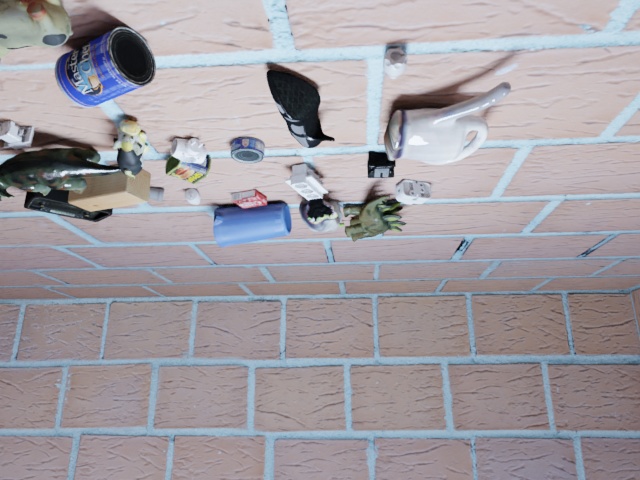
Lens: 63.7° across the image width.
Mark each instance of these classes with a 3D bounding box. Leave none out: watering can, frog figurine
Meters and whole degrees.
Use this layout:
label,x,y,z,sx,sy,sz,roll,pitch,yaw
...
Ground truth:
label,x,y,z,sx,sy,sz,roll,pitch,yaw
watering can,0.254,-0.243,1.101,0.224,0.105,0.343,1,164,-1
frog figurine,0.005,-0.082,1.628,0.138,0.123,0.158,30,177,12
